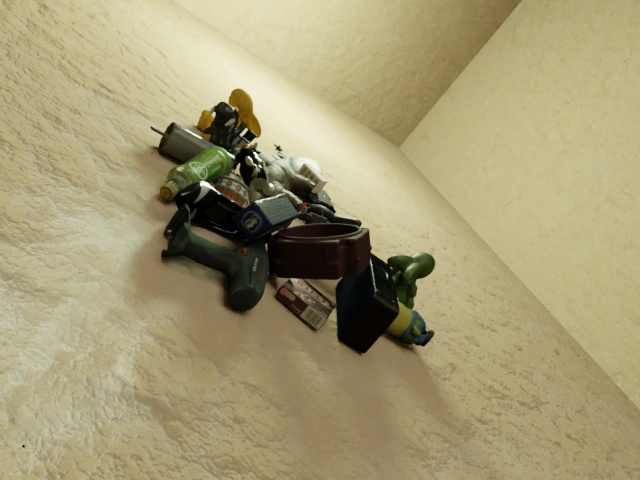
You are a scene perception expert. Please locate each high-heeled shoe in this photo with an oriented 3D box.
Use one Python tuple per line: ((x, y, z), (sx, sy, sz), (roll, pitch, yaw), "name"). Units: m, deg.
((-0.188, -0.041, 1.086), (0.145, 0.086, 0.248), (39, 10, 13), "high-heeled shoe")

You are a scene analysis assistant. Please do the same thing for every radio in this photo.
((0.101, 0.127, 1.182), (0.073, 0.131, 0.230), (33, 20, -15), "radio")

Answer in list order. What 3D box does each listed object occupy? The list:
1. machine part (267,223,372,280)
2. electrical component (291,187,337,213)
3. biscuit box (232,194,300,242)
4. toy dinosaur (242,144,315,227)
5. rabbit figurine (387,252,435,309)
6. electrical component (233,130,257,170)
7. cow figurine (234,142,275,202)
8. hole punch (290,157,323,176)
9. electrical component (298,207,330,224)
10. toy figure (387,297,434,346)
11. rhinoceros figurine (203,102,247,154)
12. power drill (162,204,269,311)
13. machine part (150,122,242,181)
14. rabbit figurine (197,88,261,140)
((0.000, 0.019, 1.148), (0.201, 0.087, 0.201), (1, 13, 18), "machine part")
((-0.024, -0.126, 1.615), (0.114, 0.058, 0.134), (24, 26, -42), "electrical component")
((-0.106, -0.048, 1.102), (0.063, 0.059, 0.202), (55, 15, 1), "biscuit box")
((-0.117, -0.165, 1.461), (0.198, 0.105, 0.471), (36, 21, -9), "toy dinosaur")
((0.215, 0.087, 1.375), (0.121, 0.170, 0.159), (49, 5, 30), "rabbit figurine")
((-0.219, -0.257, 1.464), (0.075, 0.119, 0.047), (42, -17, 2), "electrical component")
((-0.166, -0.181, 1.277), (0.098, 0.068, 0.167), (70, -2, -51), "cow figurine")
((-0.060, -0.215, 1.703), (0.115, 0.092, 0.142), (24, 28, -28), "hole punch")
((-0.015, -0.044, 1.437), (0.102, 0.078, 0.045), (11, 9, -44), "electrical component")
((0.188, 0.193, 1.272), (0.180, 0.082, 0.089), (40, 42, -18), "toy figure")
((-0.246, -0.271, 1.344), (0.073, 0.190, 0.112), (40, 54, 6), "rhinoceros figurine")
((-0.185, 0.021, 0.998), (0.207, 0.086, 0.232), (38, 21, -28), "power drill")
((-0.292, -0.208, 1.284), (0.243, 0.079, 0.079), (26, 24, -31), "machine part")
((-0.241, -0.339, 1.518), (0.162, 0.173, 0.122), (23, 21, -29), "rabbit figurine")
